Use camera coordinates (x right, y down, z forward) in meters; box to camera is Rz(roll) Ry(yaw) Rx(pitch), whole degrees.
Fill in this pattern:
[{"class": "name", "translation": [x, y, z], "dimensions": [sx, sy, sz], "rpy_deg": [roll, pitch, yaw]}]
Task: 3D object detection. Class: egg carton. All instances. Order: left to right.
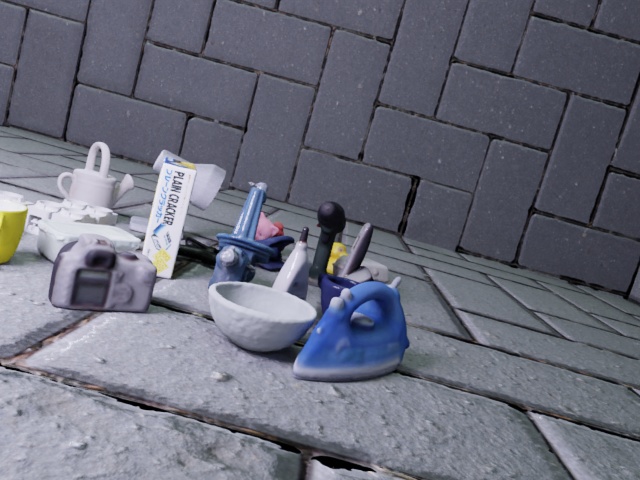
[{"class": "egg carton", "translation": [0.110, 0.088, 1.525], "dimensions": [0.151, 0.069, 0.107], "rpy_deg": [9, 10, -40]}]

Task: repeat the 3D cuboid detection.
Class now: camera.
[{"class": "camera", "translation": [-0.335, 0.039, 0.869], "dimensions": [0.144, 0.101, 0.136], "rpy_deg": [10, 10, -37]}]

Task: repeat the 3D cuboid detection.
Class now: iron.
[{"class": "iron", "translation": [0.055, 0.126, 0.876], "dimensions": [0.118, 0.141, 0.259], "rpy_deg": [20, 9, 31]}]

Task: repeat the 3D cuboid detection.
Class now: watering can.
[{"class": "watering can", "translation": [-0.544, -0.142, 1.399], "dimensions": [0.100, 0.194, 0.173], "rpy_deg": [19, 8, 23]}]

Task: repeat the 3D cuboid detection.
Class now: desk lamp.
[{"class": "desk lamp", "translation": [-0.363, -0.112, 1.473], "dimensions": [0.204, 0.213, 0.117], "rpy_deg": [13, 8, -19]}]

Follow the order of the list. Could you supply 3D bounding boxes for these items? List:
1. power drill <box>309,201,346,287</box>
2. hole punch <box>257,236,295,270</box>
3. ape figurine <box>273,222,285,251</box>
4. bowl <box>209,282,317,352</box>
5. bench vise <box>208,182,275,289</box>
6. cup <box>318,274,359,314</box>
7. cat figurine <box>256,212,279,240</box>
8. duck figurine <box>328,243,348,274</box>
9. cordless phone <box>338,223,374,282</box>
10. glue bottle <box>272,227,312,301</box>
[{"class": "power drill", "translation": [0.013, 0.005, 1.403], "dimensions": [0.075, 0.208, 0.230], "rpy_deg": [16, 8, 7]}, {"class": "hole punch", "translation": [-0.131, 0.021, 1.438], "dimensions": [0.100, 0.091, 0.109], "rpy_deg": [19, 8, 24]}, {"class": "ape figurine", "translation": [-0.130, -0.008, 1.643], "dimensions": [0.078, 0.092, 0.076], "rpy_deg": [11, 9, -28]}, {"class": "bowl", "translation": [-0.092, 0.122, 0.858], "dimensions": [0.167, 0.075, 0.167], "rpy_deg": [15, 8, -2]}, {"class": "bench vise", "translation": [-0.135, 0.000, 1.104], "dimensions": [0.122, 0.220, 0.207], "rpy_deg": [13, 8, -15]}, {"class": "cup", "translation": [0.028, 0.118, 1.052], "dimensions": [0.092, 0.095, 0.117], "rpy_deg": [8, 11, -45]}, {"class": "cat figurine", "translation": [-0.170, -0.022, 1.568], "dimensions": [0.067, 0.118, 0.127], "rpy_deg": [9, 10, -39]}, {"class": "duck figurine", "translation": [0.041, 0.048, 1.607], "dimensions": [0.104, 0.086, 0.078], "rpy_deg": [20, 9, 32]}, {"class": "cordless phone", "translation": [0.080, 0.053, 1.281], "dimensions": [0.094, 0.185, 0.147], "rpy_deg": [14, 8, -7]}, {"class": "glue bottle", "translation": [-0.045, 0.060, 1.031], "dimensions": [0.037, 0.173, 0.078], "rpy_deg": [21, 9, 34]}]
